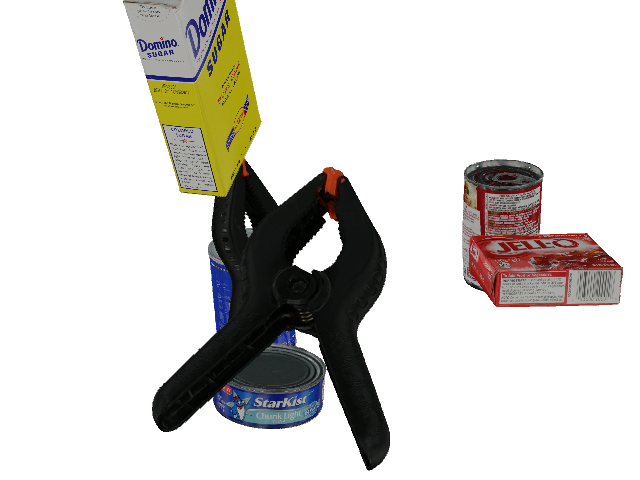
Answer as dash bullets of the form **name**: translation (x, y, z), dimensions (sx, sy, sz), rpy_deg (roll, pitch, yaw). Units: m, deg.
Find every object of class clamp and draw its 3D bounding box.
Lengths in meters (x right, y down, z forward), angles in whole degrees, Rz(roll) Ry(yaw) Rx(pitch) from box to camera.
- **clamp**: translation (-0.001, 0.040, 0.558), dimensions (0.120, 0.171, 0.039), rpy_deg (19, -27, 12)
- **clamp**: translation (-0.054, 0.024, 1.037), dimensions (0.036, 0.210, 0.164), rpy_deg (-10, 0, 34)

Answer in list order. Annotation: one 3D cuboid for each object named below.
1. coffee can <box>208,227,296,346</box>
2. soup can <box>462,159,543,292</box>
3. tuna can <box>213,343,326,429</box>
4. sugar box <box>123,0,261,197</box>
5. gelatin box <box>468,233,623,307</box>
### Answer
- **coffee can**: translation (-0.084, 0.068, 1.337), dimensions (0.103, 0.140, 0.103), rpy_deg (-2, 25, 1)
- **soup can**: translation (0.160, -0.012, 0.939), dimensions (0.068, 0.102, 0.068), rpy_deg (-2, 24, 1)
- **tuna can**: translation (-0.039, 0.110, 0.813), dimensions (0.086, 0.034, 0.086), rpy_deg (3, 18, -1)
- **sugar box**: translation (-0.088, -0.127, 0.782), dimensions (0.048, 0.093, 0.176), rpy_deg (8, -41, 14)
- **gelatin box**: translation (0.153, 0.019, 0.738), dimensions (0.089, 0.030, 0.073), rpy_deg (-1, 19, -5)
